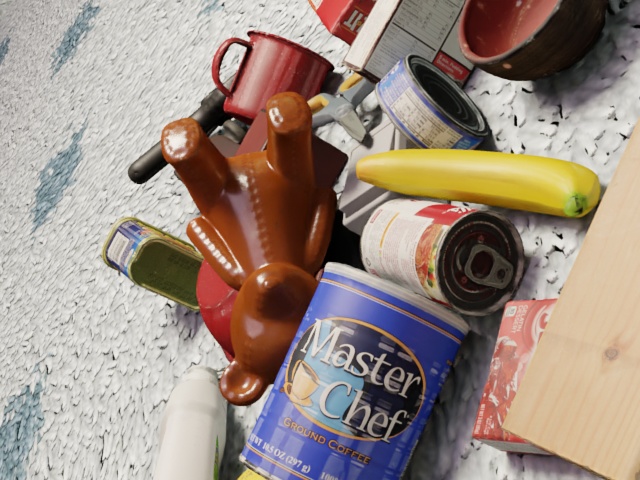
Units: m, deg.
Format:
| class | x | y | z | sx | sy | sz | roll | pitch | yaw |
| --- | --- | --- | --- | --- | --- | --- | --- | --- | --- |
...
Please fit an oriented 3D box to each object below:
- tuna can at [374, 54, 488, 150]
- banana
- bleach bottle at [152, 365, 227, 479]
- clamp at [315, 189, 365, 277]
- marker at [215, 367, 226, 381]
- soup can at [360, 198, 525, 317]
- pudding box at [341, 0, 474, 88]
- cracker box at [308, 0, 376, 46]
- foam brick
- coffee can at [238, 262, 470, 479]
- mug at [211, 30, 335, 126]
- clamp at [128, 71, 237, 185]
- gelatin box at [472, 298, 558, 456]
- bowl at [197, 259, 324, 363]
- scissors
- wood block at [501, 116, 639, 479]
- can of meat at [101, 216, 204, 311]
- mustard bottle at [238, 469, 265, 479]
| class | x | y | z | sx | sy | sz | roll | pitch | yaw |
| --- | --- | --- | --- | --- | --- | --- | --- | --- | --- |
| tuna can | 0.083 | -0.096 | 0.783 | 0.034 | 0.086 | 0.086 | -45 | 32 | 25 |
| banana | 0.110 | -0.040 | 0.697 | 0.198 | 0.069 | 0.037 | 12 | 94 | 50 |
| bleach bottle | -0.108 | 0.210 | 0.839 | 0.250 | 0.068 | 0.103 | -86 | 4 | -46 |
| clamp | -0.006 | 0.001 | 0.865 | 0.120 | 0.039 | 0.171 | -12 | 54 | 33 |
| marker | -0.080 | 0.120 | 0.933 | 0.121 | 0.020 | 0.020 | -17 | 51 | 53 |
| soup can | 0.079 | 0.009 | 0.715 | 0.102 | 0.068 | 0.068 | 15 | 79 | 62 |
| pudding box | 0.084 | -0.163 | 0.836 | 0.113 | 0.090 | 0.039 | -60 | 28 | 4 |
| cracker box | 0.077 | -0.287 | 0.980 | 0.214 | 0.072 | 0.164 | -53 | 28 | 18 |
| foam brick | -0.025 | -0.075 | 0.954 | 0.053 | 0.078 | 0.051 | -61 | 26 | 0 |
| coffee can | 0.022 | 0.098 | 0.691 | 0.103 | 0.102 | 0.140 | 13 | 77 | 61 |
| mug | -0.052 | -0.152 | 1.032 | 0.093 | 0.117 | 0.081 | 20 | 88 | 58 |
| clamp | -0.116 | -0.139 | 1.156 | 0.210 | 0.036 | 0.164 | -39 | 6 | 28 |
| gelatin box | 0.130 | 0.077 | 0.608 | 0.073 | 0.030 | 0.089 | -10 | 57 | 56 |
| bowl | -0.062 | 0.029 | 0.945 | 0.162 | 0.055 | 0.162 | -39 | 36 | 35 |
| scissors | 0.034 | -0.118 | 0.904 | 0.096 | 0.016 | 0.202 | -40 | 19 | -10 |
| wood block | 0.183 | 0.022 | 0.507 | 0.091 | 0.090 | 0.206 | 16 | 79 | 61 |
| can of meat | -0.155 | 0.025 | 1.057 | 0.057 | 0.102 | 0.084 | -63 | 30 | 0 |
| mustard bottle | -0.010 | 0.218 | 0.685 | 0.192 | 0.058 | 0.096 | 18 | 82 | 62 |
